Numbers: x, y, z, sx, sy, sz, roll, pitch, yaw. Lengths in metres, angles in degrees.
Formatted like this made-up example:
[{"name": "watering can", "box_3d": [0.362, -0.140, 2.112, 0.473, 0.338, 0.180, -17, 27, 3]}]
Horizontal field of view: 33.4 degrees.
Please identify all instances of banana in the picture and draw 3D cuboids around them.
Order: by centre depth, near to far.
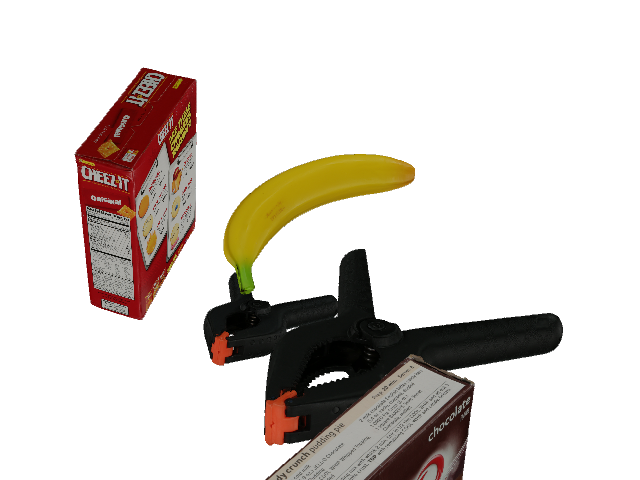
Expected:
[{"name": "banana", "box_3d": [-0.011, -0.028, 0.857, 0.197, 0.069, 0.037, -35, -10, -29]}]

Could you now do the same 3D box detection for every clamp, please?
[{"name": "clamp", "box_3d": [0.028, 0.063, 0.658, 0.165, 0.036, 0.209, 22, 32, 38]}, {"name": "clamp", "box_3d": [-0.071, 0.073, 1.051, 0.120, 0.039, 0.171, 12, 19, 28]}]

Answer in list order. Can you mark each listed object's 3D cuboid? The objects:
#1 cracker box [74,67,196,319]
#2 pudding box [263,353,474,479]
[{"name": "cracker box", "box_3d": [-0.192, -0.049, 1.136, 0.072, 0.214, 0.164, 14, 44, 9]}, {"name": "pudding box", "box_3d": [0.019, 0.115, 0.456, 0.039, 0.090, 0.113, 24, 40, 29]}]
